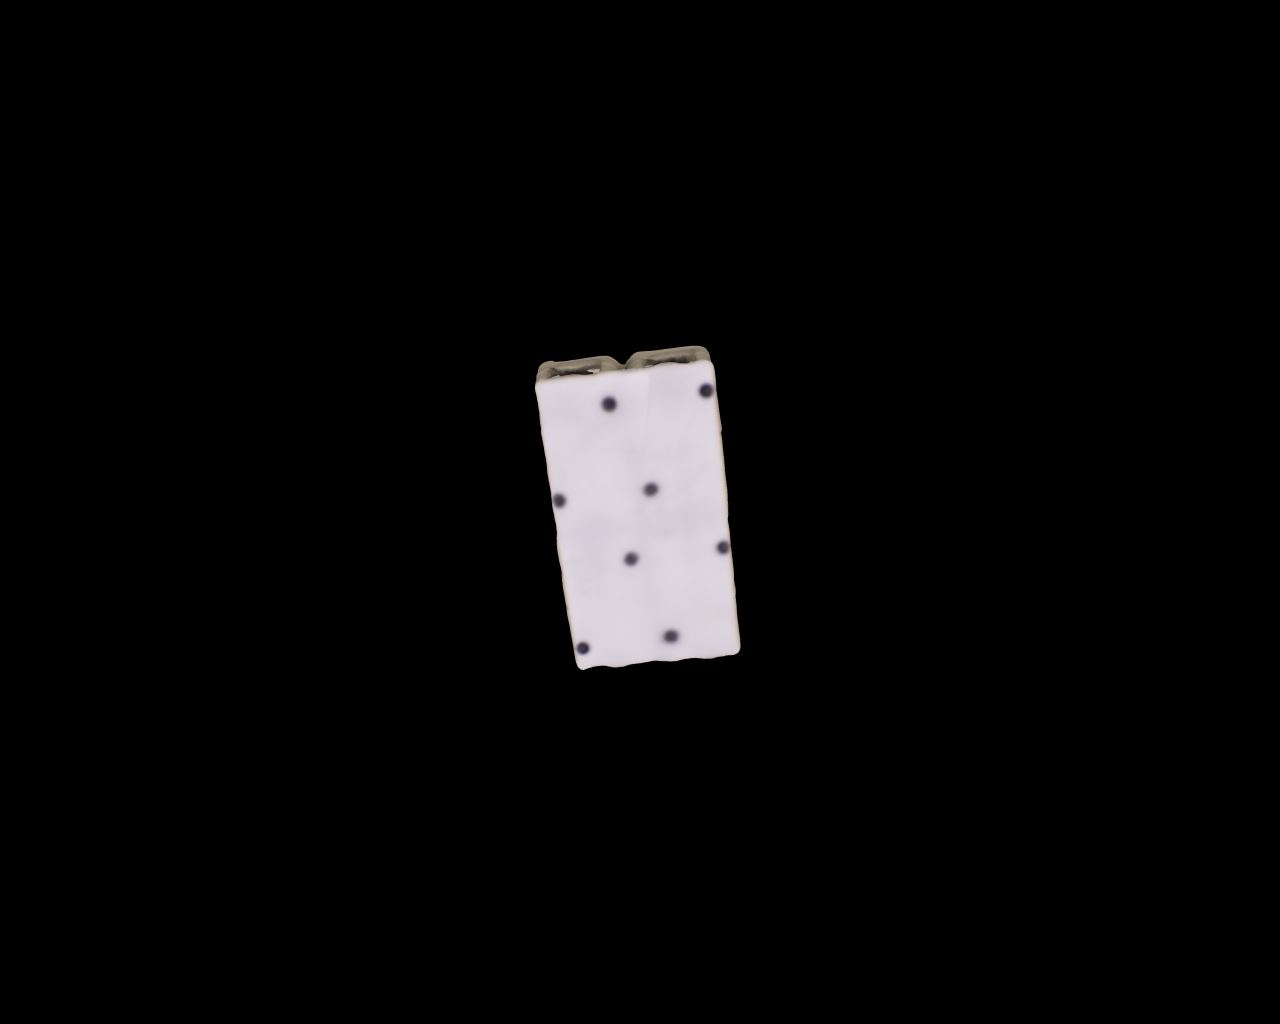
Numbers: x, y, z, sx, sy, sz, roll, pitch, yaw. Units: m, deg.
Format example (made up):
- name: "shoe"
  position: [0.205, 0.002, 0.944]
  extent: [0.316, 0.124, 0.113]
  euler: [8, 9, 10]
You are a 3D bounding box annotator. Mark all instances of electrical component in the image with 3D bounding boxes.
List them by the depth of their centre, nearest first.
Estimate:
- name: "electrical component"
  position: [0.001, -0.003, 0.650]
  extent: [0.105, 0.186, 0.060]
  euler: [-7, 20, 2]
